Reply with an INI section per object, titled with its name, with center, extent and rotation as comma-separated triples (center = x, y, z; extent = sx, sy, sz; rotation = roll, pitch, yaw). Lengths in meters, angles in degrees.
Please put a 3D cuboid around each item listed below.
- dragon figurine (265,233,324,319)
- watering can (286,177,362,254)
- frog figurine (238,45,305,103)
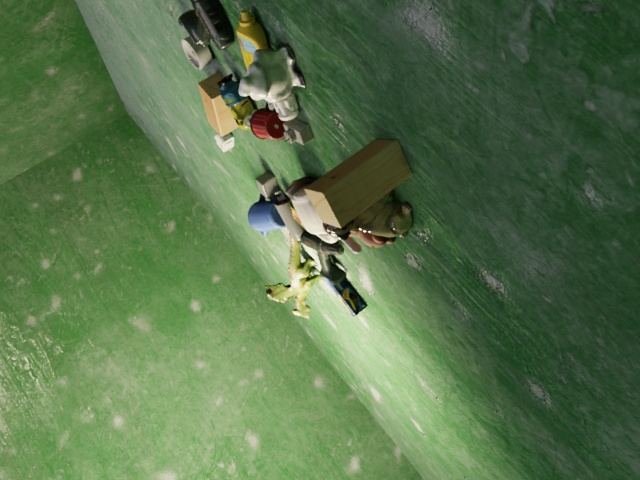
[dragon figurine]
center = -0.123, 0.172, 2.208
extent = 0.123, 0.244, 0.403
rotation = 32, 155, 59
[watering can]
center = 0.005, -0.080, 1.581
extent = 0.350, 0.105, 0.221
rotation = 26, 147, 60
[frog figurine]
center = -0.135, -0.390, 1.251
extent = 0.124, 0.161, 0.134
rotation = 43, 160, 34
